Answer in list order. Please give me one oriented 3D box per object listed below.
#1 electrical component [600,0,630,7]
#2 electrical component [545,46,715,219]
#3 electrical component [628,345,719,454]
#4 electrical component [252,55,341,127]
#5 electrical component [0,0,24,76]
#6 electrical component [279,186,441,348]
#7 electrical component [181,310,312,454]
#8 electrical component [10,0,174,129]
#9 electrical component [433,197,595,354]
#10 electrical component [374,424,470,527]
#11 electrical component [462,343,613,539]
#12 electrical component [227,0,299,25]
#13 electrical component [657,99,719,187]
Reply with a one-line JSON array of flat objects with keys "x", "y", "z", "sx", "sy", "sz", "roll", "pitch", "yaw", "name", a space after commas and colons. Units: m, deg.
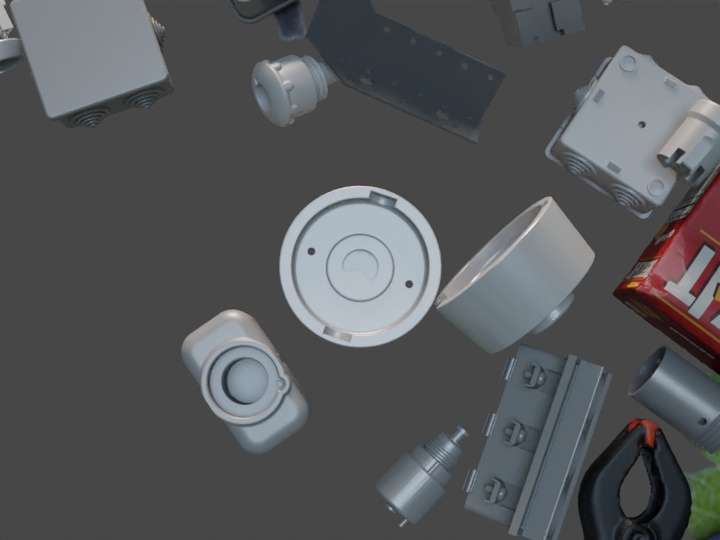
[{"x": 0.173, "y": -0.235, "z": 0.763, "sx": 0.061, "sy": 0.061, "sz": 0.096, "roll": 10, "pitch": 85, "yaw": 0, "name": "electrical component"}, {"x": 0.193, "y": -0.097, "z": 0.759, "sx": 0.100, "sy": 0.048, "sz": 0.099, "roll": 34, "pitch": 86, "yaw": 2, "name": "electrical component"}, {"x": 0.232, "y": 0.093, "z": 0.746, "sx": 0.081, "sy": 0.043, "sz": 0.043, "roll": 36, "pitch": 86, "yaw": 2, "name": "electrical component"}, {"x": -0.042, "y": -0.132, "z": 0.764, "sx": 0.062, "sy": 0.048, "sz": 0.048, "roll": -26, "pitch": 86, "yaw": -24, "name": "electrical component"}, {"x": -0.269, "y": -0.166, "z": 0.758, "sx": 0.048, "sy": 0.066, "sz": 0.055, "roll": -28, "pitch": 94, "yaw": -37, "name": "electrical component"}, {"x": 0.000, "y": 0.000, "z": 0.743, "sx": 0.108, "sy": 0.060, "sz": 0.108, "roll": 0, "pitch": 85, "yaw": 0, "name": "electrical component"}, {"x": -0.077, "y": 0.076, "z": 0.737, "sx": 0.054, "sy": 0.059, "sz": 0.095, "roll": -35, "pitch": 86, "yaw": -3, "name": "electrical component"}, {"x": -0.186, "y": -0.155, "z": 0.760, "sx": 0.100, "sy": 0.048, "sz": 0.099, "roll": -19, "pitch": 86, "yaw": -2, "name": "electrical component"}, {"x": 0.109, "y": 0.010, "z": 0.723, "sx": 0.108, "sy": 0.108, "sz": 0.060, "roll": -44, "pitch": 93, "yaw": -4, "name": "electrical component"}, {"x": 0.045, "y": 0.139, "z": 0.742, "sx": 0.040, "sy": 0.040, "sz": 0.078, "roll": 44, "pitch": 86, "yaw": 3, "name": "electrical component"}, {"x": 0.120, "y": 0.116, "z": 0.732, "sx": 0.063, "sy": 0.079, "sz": 0.121, "roll": 18, "pitch": 85, "yaw": 23, "name": "electrical component"}, {"x": -0.077, "y": -0.242, "z": 0.764, "sx": 0.078, "sy": 0.057, "sz": 0.113, "roll": -29, "pitch": 86, "yaw": -3, "name": "electrical component"}, {"x": 0.226, "y": -0.083, "z": 0.713, "sx": 0.040, "sy": 0.040, "sz": 0.046, "roll": 41, "pitch": 91, "yaw": 3, "name": "electrical component"}]
